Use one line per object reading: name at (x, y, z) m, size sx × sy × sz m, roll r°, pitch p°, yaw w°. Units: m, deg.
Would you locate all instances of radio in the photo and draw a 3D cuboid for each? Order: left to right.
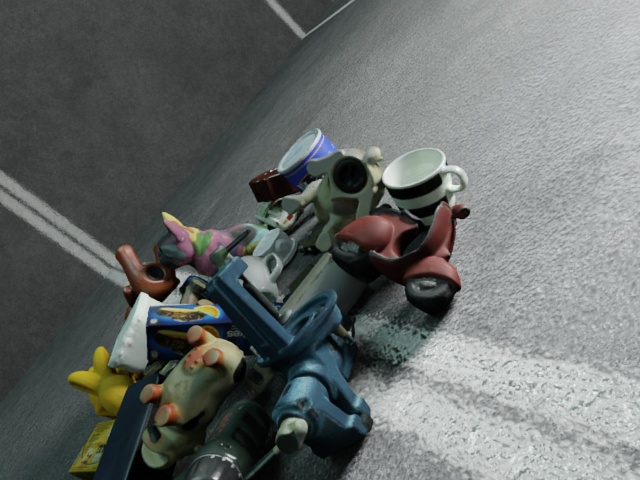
radio at (-0.267, 0.319, 0.792) m, size 0.131 × 0.073 × 0.230 m, roll -32°, pitch 37°, yaw 39°

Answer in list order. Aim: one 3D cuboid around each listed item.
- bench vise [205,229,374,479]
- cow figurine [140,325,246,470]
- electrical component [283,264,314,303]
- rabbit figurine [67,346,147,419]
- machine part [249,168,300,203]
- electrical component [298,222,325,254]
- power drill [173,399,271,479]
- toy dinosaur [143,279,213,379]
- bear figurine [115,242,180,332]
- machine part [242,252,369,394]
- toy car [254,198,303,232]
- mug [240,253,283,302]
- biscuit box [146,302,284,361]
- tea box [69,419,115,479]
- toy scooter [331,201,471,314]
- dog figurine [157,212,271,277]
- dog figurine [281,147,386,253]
bench vise at (-0.043, 0.110, 0.581) m, size 0.129 × 0.240 × 0.224 m, roll -37°, pitch 8°, yaw 36°
cow figurine at (-0.172, 0.222, 0.726) m, size 0.086 × 0.127 × 0.195 m, roll 35°, pitch 88°, yaw 40°
electrical component at (-0.008, 0.072, 0.813) m, size 0.102 × 0.045 × 0.078 m, roll -49°, pitch 35°, yaw -1°
rabbit figurine at (-0.371, 0.273, 0.995) m, size 0.122 × 0.162 × 0.173 m, roll -45°, pitch 16°, yaw -20°
machine part at (-0.062, -0.132, 1.146) m, size 0.179 × 0.056 × 0.179 m, roll -19°, pitch 13°, yaw 5°
electrical component at (-0.002, -0.003, 0.954) m, size 0.094 × 0.021 × 0.063 m, roll -12°, pitch 42°, yaw 55°
power drill at (-0.151, 0.286, 0.604) m, size 0.207 × 0.086 × 0.232 m, roll -51°, pitch -1°, yaw 22°
toy dinosaur at (-0.251, 0.178, 1.010) m, size 0.198 × 0.105 × 0.471 m, roll -54°, pitch 13°, yaw -4°
bear figurine at (-0.369, 0.111, 1.135) m, size 0.132 × 0.120 × 0.195 m, roll 60°, pitch 140°, yaw 26°
machine part at (-0.013, 0.104, 0.724) m, size 0.243 × 0.079 × 0.079 m, roll -52°, pitch 22°, yaw -10°
toy car at (-0.095, -0.060, 1.178) m, size 0.073 × 0.056 × 0.202 m, roll -51°, pitch 22°, yaw -6°
mug at (-0.106, 0.078, 0.949) m, size 0.109 × 0.080 × 0.107 m, roll -40°, pitch 33°, yaw 2°
biscuit box at (-0.146, 0.131, 0.780) m, size 0.059 × 0.203 × 0.062 m, roll -120°, pitch 31°, yaw -66°
tea box at (-0.351, 0.366, 0.922) m, size 0.170 × 0.068 × 0.098 m, roll -25°, pitch 30°, yaw 46°
toy scooter at (0.106, 0.001, 0.648) m, size 0.184 × 0.075 × 0.135 m, roll 24°, pitch 75°, yaw 44°
dog figurine at (-0.214, 0.003, 1.078) m, size 0.191 × 0.219 × 0.109 m, roll -48°, pitch 25°, yaw 1°
dog figurine at (0.052, -0.079, 0.815) m, size 0.172 × 0.121 × 0.190 m, roll -32°, pitch 0°, yaw 27°
